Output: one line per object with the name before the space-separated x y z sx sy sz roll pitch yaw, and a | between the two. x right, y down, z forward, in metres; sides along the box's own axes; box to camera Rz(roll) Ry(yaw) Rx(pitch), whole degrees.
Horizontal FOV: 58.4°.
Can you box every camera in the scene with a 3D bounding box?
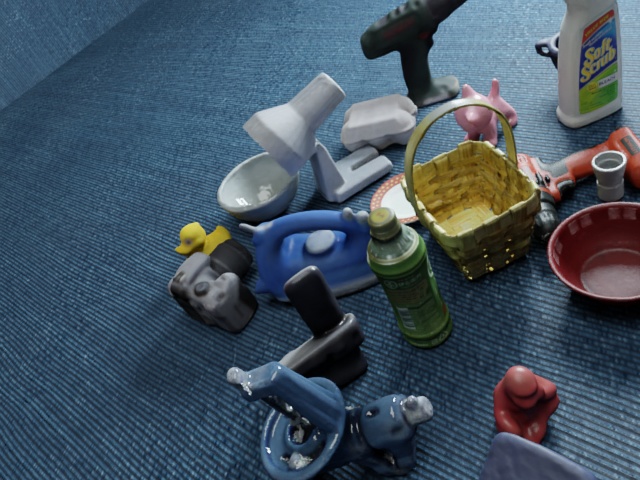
camera | -0.166 0.062 0.943 0.142 0.101 0.137 14 55 38

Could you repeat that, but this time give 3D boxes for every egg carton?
egg carton | 0.115 -0.225 1.113 0.150 0.070 0.107 -10 43 21

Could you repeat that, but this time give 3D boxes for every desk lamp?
desk lamp | -0.005 -0.172 1.012 0.203 0.214 0.117 -33 40 -5

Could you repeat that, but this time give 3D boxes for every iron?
iron | 0.008 0.003 0.876 0.257 0.142 0.118 -12 42 18

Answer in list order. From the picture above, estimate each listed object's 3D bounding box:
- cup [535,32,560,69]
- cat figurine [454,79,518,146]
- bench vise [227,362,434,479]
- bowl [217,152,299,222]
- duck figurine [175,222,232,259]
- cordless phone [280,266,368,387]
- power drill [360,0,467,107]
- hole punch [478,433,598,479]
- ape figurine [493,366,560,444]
cup | 0.437 -0.311 1.003 0.117 0.095 0.092 14 56 39
cat figurine | 0.276 -0.222 0.981 0.067 0.118 0.128 21 60 42
bench vise | 0.006 0.182 0.627 0.207 0.220 0.121 -27 40 1
bowl | -0.106 -0.089 1.090 0.167 0.075 0.167 -16 42 15
duck figurine | -0.216 0.004 1.044 0.105 0.086 0.077 -44 42 -18
cordless phone | -0.026 0.119 0.738 0.148 0.185 0.093 -37 41 -10
power drill | 0.204 -0.373 1.110 0.229 0.209 0.075 -14 42 16
hole punch | 0.202 0.254 0.541 0.108 0.091 0.101 17 57 40
ape figurine | 0.219 0.171 0.619 0.078 0.092 0.076 -26 40 3
